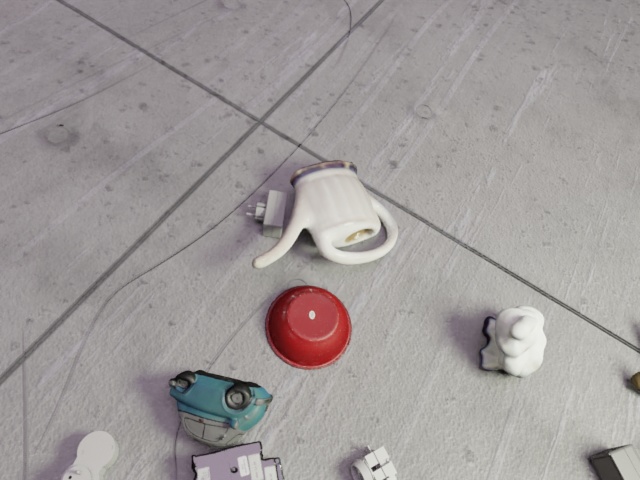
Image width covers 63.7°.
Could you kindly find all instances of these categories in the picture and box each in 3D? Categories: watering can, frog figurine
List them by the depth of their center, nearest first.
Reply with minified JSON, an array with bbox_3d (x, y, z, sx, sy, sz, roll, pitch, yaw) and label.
[{"bbox_3d":[0.362,0.173,0.922,0.123,0.140,0.156,39,-30,10],"label":"frog figurine"},{"bbox_3d":[0.003,-0.050,1.000,0.349,0.228,0.102,-5,-29,-34],"label":"watering can"}]
